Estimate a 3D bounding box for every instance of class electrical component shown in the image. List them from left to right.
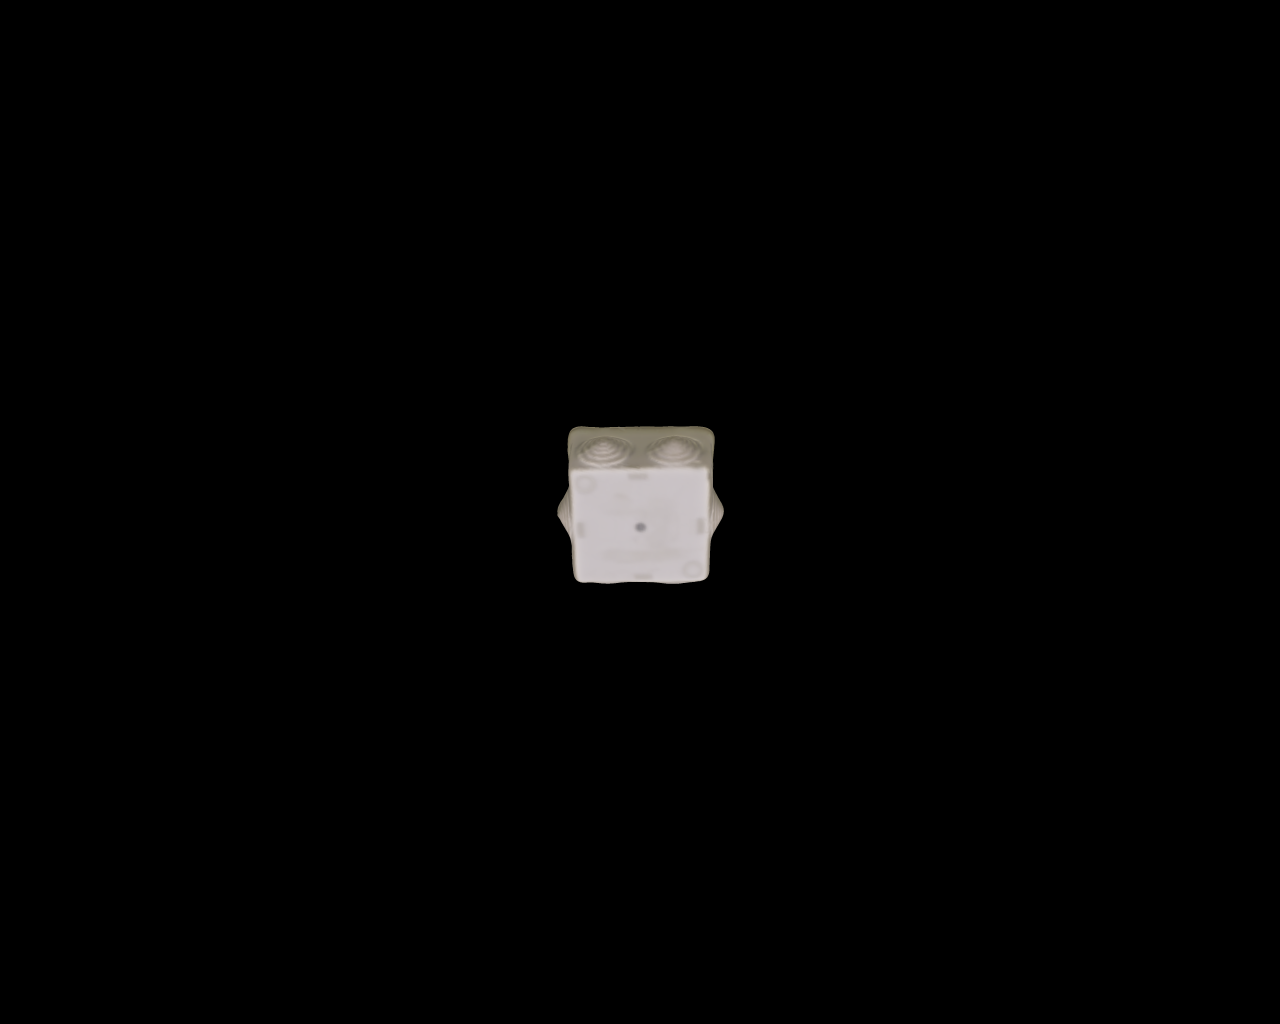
[{"bbox_3d":[0.001,-0.003,0.650,0.100,0.099,0.048,0,32,0],"label":"electrical component"}]
